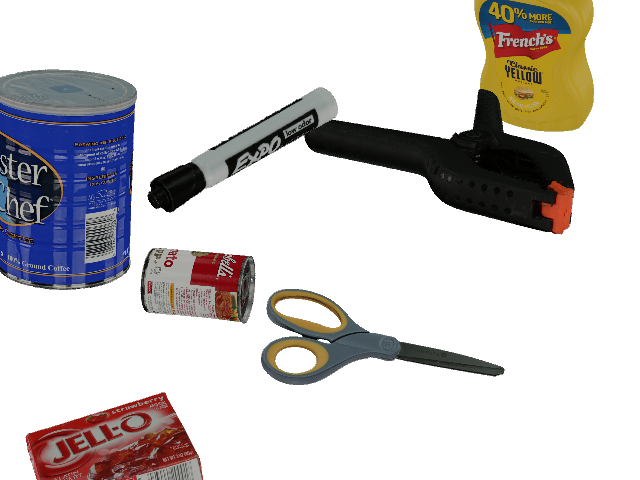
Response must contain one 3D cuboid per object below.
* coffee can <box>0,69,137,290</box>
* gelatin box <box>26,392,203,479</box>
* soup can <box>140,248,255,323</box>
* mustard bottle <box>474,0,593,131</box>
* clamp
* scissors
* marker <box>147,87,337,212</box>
[{"bbox_3d":[-0.192,-0.048,0.801,0.103,0.140,0.103,5,22,-2],"label":"coffee can"},{"bbox_3d":[-0.121,0.129,0.625,0.089,0.030,0.073,-14,27,-18],"label":"gelatin box"},{"bbox_3d":[-0.122,0.045,1.072,0.102,0.068,0.068,5,1,8],"label":"soup can"},{"bbox_3d":[0.176,-0.179,0.882,0.096,0.058,0.191,19,-35,27],"label":"mustard bottle"},{"bbox_3d":[0.093,-0.056,0.732,0.164,0.036,0.210,-10,28,-18],"label":"clamp"},{"bbox_3d":[0.040,0.099,0.868,0.202,0.096,0.016,23,-35,14],"label":"scissors"},{"bbox_3d":[-0.040,-0.048,0.556,0.120,0.020,0.020,-33,19,-31],"label":"marker"}]
